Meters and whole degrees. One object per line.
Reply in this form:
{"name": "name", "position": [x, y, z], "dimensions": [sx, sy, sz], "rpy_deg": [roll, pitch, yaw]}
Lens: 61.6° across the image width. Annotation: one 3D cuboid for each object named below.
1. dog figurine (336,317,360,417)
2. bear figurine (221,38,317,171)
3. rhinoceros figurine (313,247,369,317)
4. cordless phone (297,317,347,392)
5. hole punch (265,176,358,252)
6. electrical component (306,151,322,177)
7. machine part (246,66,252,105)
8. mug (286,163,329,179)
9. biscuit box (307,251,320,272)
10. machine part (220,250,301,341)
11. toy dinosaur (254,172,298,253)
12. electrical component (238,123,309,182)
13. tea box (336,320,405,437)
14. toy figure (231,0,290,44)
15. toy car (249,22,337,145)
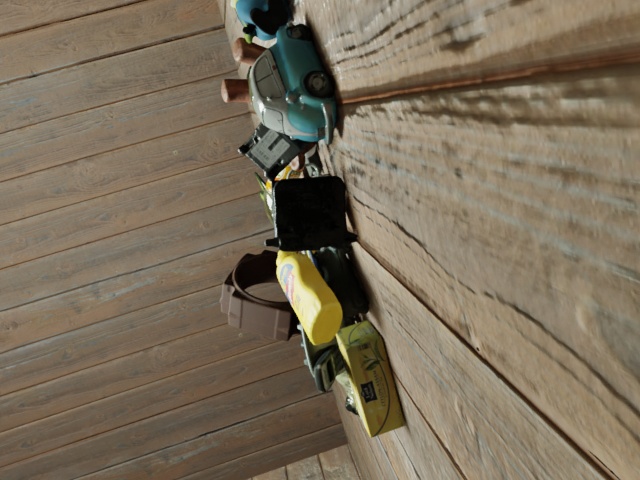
{"name": "dog figurine", "position": [0.071, 0.263, 1.107], "dimensions": [0.191, 0.121, 0.172], "rpy_deg": [54, 171, 28]}
{"name": "bear figurine", "position": [-0.075, -0.213, 0.859], "dimensions": [0.120, 0.132, 0.196], "rpy_deg": [122, 143, -45]}
{"name": "rhinoceros figurine", "position": [0.025, 0.052, 0.942], "dimensions": [0.112, 0.073, 0.190], "rpy_deg": [82, 169, -61]}
{"name": "cordless phone", "position": [0.000, 0.186, 0.961], "dimensions": [0.184, 0.089, 0.146], "rpy_deg": [-20, -81, -81]}
{"name": "hole punch", "position": [-0.020, -0.044, 0.833], "dimensions": [0.092, 0.142, 0.115], "rpy_deg": [-132, 39, -73]}
{"name": "electrical component", "position": [-0.014, -0.142, 0.987], "dimensions": [0.063, 0.021, 0.094], "rpy_deg": [116, 133, -83]}
{"name": "machine part", "position": [-0.114, -0.321, 1.128], "dimensions": [0.243, 0.079, 0.079], "rpy_deg": [-160, 53, -84]}
{"name": "mug", "position": [-0.027, -0.070, 0.909], "dimensions": [0.081, 0.107, 0.109], "rpy_deg": [-144, 35, -78]}
{"name": "biscuit box", "position": [-0.002, -0.003, 1.088], "dimensions": [0.059, 0.063, 0.202], "rpy_deg": [138, 115, -82]}
{"name": "machine part", "position": [-0.095, 0.110, 1.149], "dimensions": [0.201, 0.201, 0.087], "rpy_deg": [-60, -18, -55]}
{"name": "toy dinosaur", "position": [-0.082, -0.083, 1.227], "dimensions": [0.199, 0.105, 0.470], "rpy_deg": [59, 162, 28]}
{"name": "electrical component", "position": [-0.054, -0.151, 0.784], "dimensions": [0.075, 0.119, 0.048], "rpy_deg": [46, -150, -11]}
{"name": "tea box", "position": [0.086, 0.238, 0.934], "dimensions": [0.098, 0.068, 0.169], "rpy_deg": [-131, 26, -75]}
{"name": "toy figure", "position": [-0.092, -0.351, 0.833], "dimensions": [0.180, 0.082, 0.089], "rpy_deg": [-120, 16, -54]}
{"name": "toy car", "position": [-0.042, -0.198, 0.705], "dimensions": [0.109, 0.103, 0.161], "rpy_deg": [94, 156, -72]}
